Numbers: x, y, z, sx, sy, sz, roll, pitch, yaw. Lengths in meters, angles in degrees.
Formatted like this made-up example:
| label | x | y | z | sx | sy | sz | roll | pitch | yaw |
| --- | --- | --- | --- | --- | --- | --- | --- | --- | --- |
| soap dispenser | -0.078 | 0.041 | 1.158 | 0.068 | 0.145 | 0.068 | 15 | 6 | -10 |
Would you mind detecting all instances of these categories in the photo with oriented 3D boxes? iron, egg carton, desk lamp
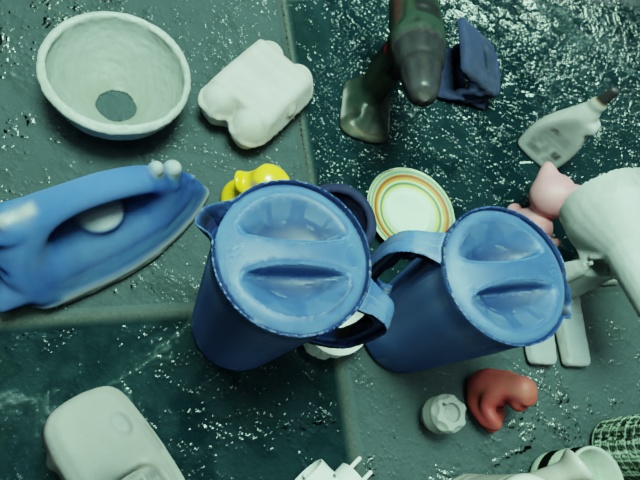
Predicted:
| label | x | y | z | sx | sy | sz | roll | pitch | yaw |
| --- | --- | --- | --- | --- | --- | --- | --- | --- | --- |
| iron | -0.220 | -0.033 | 0.586 | 0.259 | 0.141 | 0.118 | -28 | 80 | -27 |
| egg carton | -0.079 | -0.189 | 0.743 | 0.107 | 0.069 | 0.150 | 38 | 61 | -1 |
| desk lamp | 0.353 | 0.041 | 0.725 | 0.118 | 0.213 | 0.203 | 5 | 67 | -18 |

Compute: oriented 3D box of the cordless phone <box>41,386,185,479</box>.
| label | x | y | z | sx | sy | sz | roll | pitch | yaw |
| --- | --- | --- | --- | --- | --- | --- | --- | --- | --- |
| cordless phone | -0.173 | 0.192 | 0.485 | 0.094 | 0.184 | 0.147 | -37 | 84 | -28 |

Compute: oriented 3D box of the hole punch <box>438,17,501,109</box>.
| label | x | y | z | sx | sy | sz | roll | pitch | yaw |
| --- | --- | --- | --- | --- | --- | --- | --- | --- | --- |
| hole punch | 0.236 | -0.273 | 0.882 | 0.101 | 0.091 | 0.108 | 8 | 66 | -17 |

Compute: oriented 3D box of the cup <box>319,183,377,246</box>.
| label | x | y | z | sx | sy | sz | roll | pitch | yaw |
| --- | --- | --- | --- | --- | --- | --- | --- | --- | --- |
| cup | 0.006 | 0.002 | 0.681 | 0.092 | 0.094 | 0.118 | 23 | 63 | -10 |

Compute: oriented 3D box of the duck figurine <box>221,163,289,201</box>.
| label | x | y | z | sx | sy | sz | roll | pitch | yaw |
| --- | --- | --- | --- | --- | --- | --- | --- | --- | --- |
| duck figurine | -0.061 | -0.058 | 0.686 | 0.105 | 0.086 | 0.077 | 8 | 66 | -17 |

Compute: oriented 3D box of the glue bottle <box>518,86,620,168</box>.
| label | x | y | z | sx | sy | sz | roll | pitch | yaw |
| --- | --- | --- | --- | --- | --- | --- | --- | --- | --- |
| glue bottle | 0.372 | -0.169 | 0.842 | 0.078 | 0.173 | 0.037 | 44 | 61 | 2 |

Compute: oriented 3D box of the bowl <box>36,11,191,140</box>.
| label | x | y | z | sx | sy | sz | roll | pitch | yaw |
| --- | --- | --- | --- | --- | --- | --- | --- | --- | --- |
| bowl | -0.241 | -0.181 | 0.678 | 0.168 | 0.074 | 0.167 | 8 | 66 | -17 |

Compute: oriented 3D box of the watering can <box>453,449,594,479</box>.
| label | x | y | z | sx | sy | sz | roll | pitch | yaw |
| --- | --- | --- | --- | --- | --- | --- | --- | --- | --- |
| watering can | 0.210 | 0.284 | 0.582 | 0.101 | 0.193 | 0.173 | 32 | 61 | -5 |

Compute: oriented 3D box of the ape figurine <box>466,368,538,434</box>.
| label | x | y | z | sx | sy | sz | roll | pitch | yaw |
| --- | --- | --- | --- | --- | --- | --- | --- | --- | --- |
| ape figurine | 0.223 | 0.186 | 0.685 | 0.078 | 0.092 | 0.076 | -20 | 76 | -26 |

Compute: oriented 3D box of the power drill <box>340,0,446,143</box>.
| label | x | y | z | sx | sy | sz | roll | pitch | yaw |
| --- | --- | --- | --- | --- | --- | --- | --- | --- | --- |
| power drill | 0.097 | -0.219 | 0.742 | 0.076 | 0.208 | 0.229 | 12 | 65 | -15 |

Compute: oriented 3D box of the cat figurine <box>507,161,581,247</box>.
| label | x | y | z | sx | sy | sz | roll | pitch | yaw |
| --- | --- | --- | --- | --- | --- | --- | --- | --- | --- |
| cat figurine | 0.316 | -0.038 | 0.799 | 0.067 | 0.117 | 0.128 | 18 | 63 | -12 |
